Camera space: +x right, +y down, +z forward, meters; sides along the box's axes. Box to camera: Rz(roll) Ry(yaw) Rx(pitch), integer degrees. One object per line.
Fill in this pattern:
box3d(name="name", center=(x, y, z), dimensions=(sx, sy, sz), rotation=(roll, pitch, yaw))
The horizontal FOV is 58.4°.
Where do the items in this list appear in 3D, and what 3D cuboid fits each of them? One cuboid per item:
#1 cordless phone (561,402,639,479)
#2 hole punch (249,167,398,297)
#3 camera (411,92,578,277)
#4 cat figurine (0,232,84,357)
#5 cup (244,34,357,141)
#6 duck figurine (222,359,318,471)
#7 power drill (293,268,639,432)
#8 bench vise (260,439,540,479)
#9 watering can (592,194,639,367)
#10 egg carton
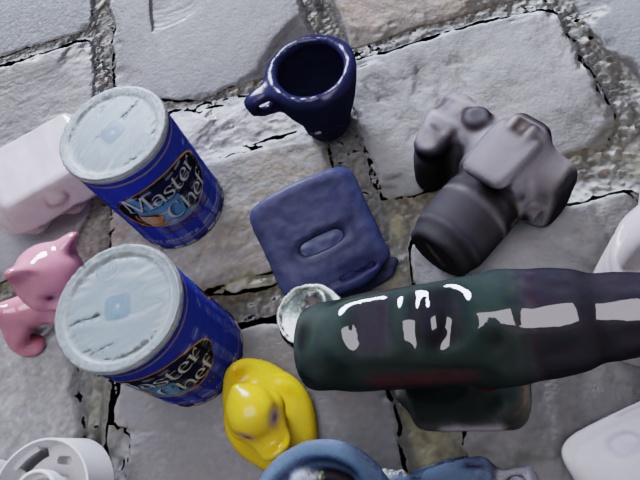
box3d(name="cordless phone", center=(0.239, 0.131, 0.349), dimensions=(0.147, 0.185, 0.094), rotation=(-26, 62, 0))
box3d(name="hole punch", center=(0.005, 0.002, 0.519), dimensions=(0.108, 0.091, 0.101), rotation=(-26, 62, 0))
box3d(name="camera", center=(0.131, -0.048, 0.508), dimensions=(0.142, 0.101, 0.137), rotation=(37, 78, 26))
box3d(name="cat figurine", center=(-0.270, 0.049, 0.546), dimensions=(0.128, 0.118, 0.067), rotation=(-26, 62, 0))
box3d(name="cup", center=(-0.013, -0.140, 0.590), dimensions=(0.118, 0.095, 0.091), rotation=(-25, 62, 0))
box3d(name="duck figurine", center=(-0.051, 0.139, 0.469), dimensions=(0.077, 0.086, 0.104), rotation=(-34, 62, -4))
box3d(name="power drill", center=(0.106, 0.079, 0.392), dimensions=(0.229, 0.209, 0.075), rotation=(-6, 64, 11))
box3d(name="bench vise", center=(0.029, 0.167, 0.360), dimensions=(0.207, 0.220, 0.121), rotation=(-32, 62, -3))
box3d(name="watering can", center=(0.253, 0.025, 0.391), dimensions=(0.101, 0.194, 0.172), rotation=(-23, 62, 2))
box3d(name="egg carton", center=(-0.296, -0.072, 0.638), dimensions=(0.150, 0.069, 0.107), rotation=(-31, 62, -3))
